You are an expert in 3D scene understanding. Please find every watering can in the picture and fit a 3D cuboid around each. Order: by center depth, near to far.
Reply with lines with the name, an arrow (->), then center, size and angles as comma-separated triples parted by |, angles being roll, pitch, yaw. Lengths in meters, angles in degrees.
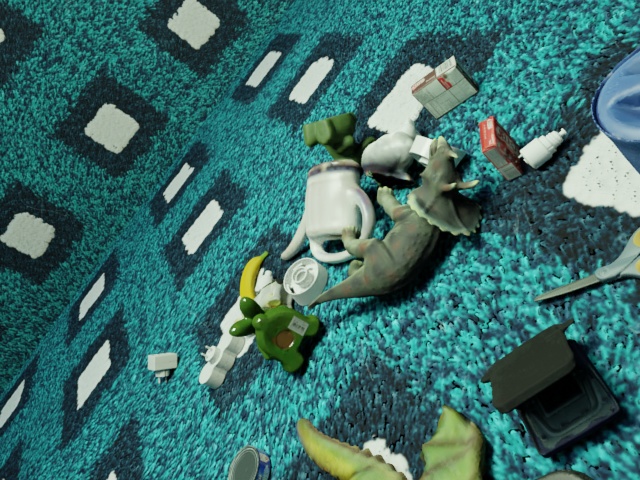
watering can -> 0.004, -0.058, 1.154 | 0.345, 0.104, 0.226 | -10, 77, 54

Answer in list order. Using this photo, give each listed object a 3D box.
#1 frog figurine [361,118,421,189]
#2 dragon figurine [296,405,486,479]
frog figurine -> 0.159, -0.197, 1.092 | 0.136, 0.122, 0.161 | 134, 153, -76
dragon figurine -> 0.111, 0.319, 0.677 | 0.243, 0.120, 0.417 | -35, 33, -1
